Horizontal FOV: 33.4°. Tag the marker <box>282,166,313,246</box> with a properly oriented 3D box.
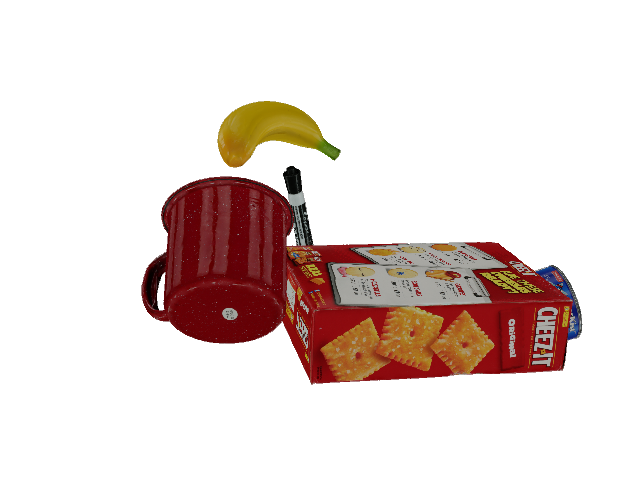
[{"bbox_3d":[-0.022,-0.025,1.160,0.020,0.121,0.020,-8,29,4],"label":"marker"}]

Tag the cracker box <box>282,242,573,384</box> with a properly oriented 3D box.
[{"bbox_3d":[0.079,0.058,0.907,0.213,0.072,0.164,-1,17,-13],"label":"cracker box"}]

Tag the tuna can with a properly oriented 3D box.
[{"bbox_3d":[0.254,0.073,1.183,0.033,0.086,0.086,-17,3,-8],"label":"tuna can"}]

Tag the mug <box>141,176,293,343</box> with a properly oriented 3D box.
[{"bbox_3d":[-0.074,0.020,0.729,0.117,0.081,0.093,-19,-39,22],"label":"mug"}]

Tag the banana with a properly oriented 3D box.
[{"bbox_3d":[-0.046,-0.099,0.972,0.070,0.037,0.197,36,23,20],"label":"banana"}]
